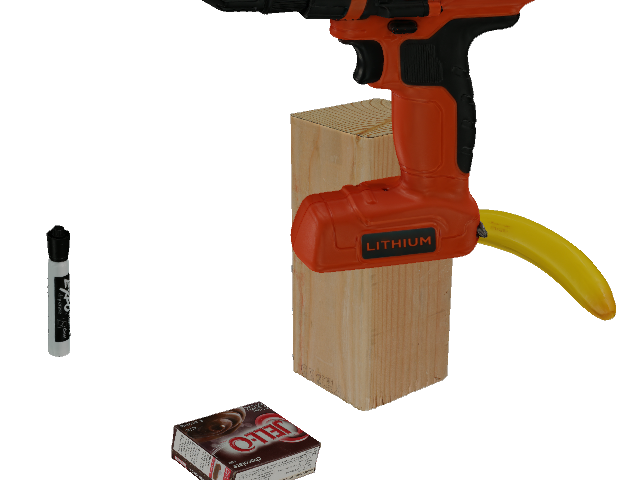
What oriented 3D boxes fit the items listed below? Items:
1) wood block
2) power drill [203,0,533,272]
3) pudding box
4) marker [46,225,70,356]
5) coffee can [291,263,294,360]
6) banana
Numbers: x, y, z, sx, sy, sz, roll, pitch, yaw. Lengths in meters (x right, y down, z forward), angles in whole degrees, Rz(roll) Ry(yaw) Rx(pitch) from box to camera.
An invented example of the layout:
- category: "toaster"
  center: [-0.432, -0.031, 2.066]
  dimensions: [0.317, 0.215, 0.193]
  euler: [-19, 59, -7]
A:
- category: "wood block"
  center: [0.039, 0.008, 0.797]
  dimensions: [0.090, 0.206, 0.090]
  euler: [-15, 25, -36]
- category: "power drill"
  center: [0.024, -0.076, 0.554]
  dimensions: [0.184, 0.188, 0.057]
  euler: [-5, 32, -12]
- category: "pudding box"
  center: [-0.070, 0.197, 1.004]
  dimensions: [0.113, 0.039, 0.090]
  euler: [-11, 28, -44]
- category: "marker"
  center: [-0.220, 0.043, 0.898]
  dimensions: [0.020, 0.121, 0.020]
  euler: [6, 27, -3]
- category: "coffee can"
  center: [0.011, 0.101, 1.511]
  dimensions: [0.103, 0.140, 0.103]
  euler: [0, 20, 0]
- category: "banana"
  center: [0.198, 0.013, 1.012]
  dimensions: [0.198, 0.069, 0.037]
  euler: [24, -25, 27]
